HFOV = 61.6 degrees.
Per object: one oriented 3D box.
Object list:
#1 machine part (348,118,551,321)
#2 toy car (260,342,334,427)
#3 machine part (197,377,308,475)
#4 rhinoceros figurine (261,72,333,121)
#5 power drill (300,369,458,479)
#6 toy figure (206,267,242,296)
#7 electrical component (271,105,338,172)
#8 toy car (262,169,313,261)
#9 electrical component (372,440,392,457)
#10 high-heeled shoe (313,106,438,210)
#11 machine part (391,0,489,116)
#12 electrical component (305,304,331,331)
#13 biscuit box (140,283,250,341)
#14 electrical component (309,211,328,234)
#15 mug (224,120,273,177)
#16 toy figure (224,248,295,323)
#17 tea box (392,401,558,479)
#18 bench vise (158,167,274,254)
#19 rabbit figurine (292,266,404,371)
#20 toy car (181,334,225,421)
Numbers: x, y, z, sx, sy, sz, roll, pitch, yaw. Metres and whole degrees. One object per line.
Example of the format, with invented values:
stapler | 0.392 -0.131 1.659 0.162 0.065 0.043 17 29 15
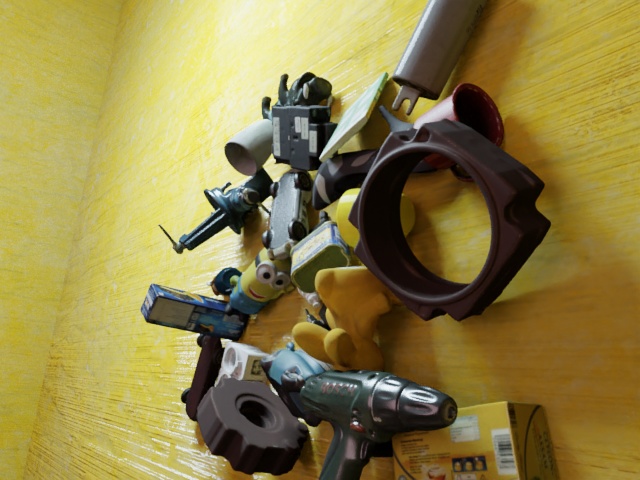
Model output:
machine part | 0.140 -0.022 0.630 0.202 0.087 0.200 46 128 28
toy car | -0.015 0.203 0.803 0.109 0.103 0.162 58 159 -7
machine part | -0.106 0.289 0.850 0.056 0.179 0.180 -62 37 13
rhinoceros figurine | -0.050 -0.270 1.069 0.190 0.073 0.112 -27 55 47
power drill | 0.047 0.252 0.613 0.232 0.086 0.207 2 83 54
toy figure | -0.202 0.091 1.135 0.154 0.064 0.058 150 122 -68
electrical component | -0.026 -0.185 0.973 0.134 0.058 0.114 18 117 41
toy car | -0.055 -0.049 0.976 0.074 0.056 0.202 -20 48 30
electrical component | 0.072 0.252 0.720 0.119 0.047 0.075 -61 36 18
high-heeled shoe | 0.081 -0.090 0.833 0.145 0.086 0.248 59 135 26
machine part | 0.173 -0.291 0.763 0.079 0.079 0.243 37 103 53
electrical component | 0.019 0.112 0.850 0.102 0.045 0.078 -60 36 20
biscuit box | -0.243 0.144 1.058 0.063 0.202 0.059 35 102 55
electrical component | -0.002 -0.003 0.942 0.063 0.021 0.094 -32 50 45
mug | -0.128 -0.182 1.070 0.107 0.081 0.109 -49 -4 -30
toy figure | -0.117 0.081 1.020 0.180 0.082 0.089 -47 46 36
tea box | 0.161 0.237 0.587 0.170 0.068 0.098 -29 54 47
bench vise | -0.199 -0.050 1.108 0.240 0.128 0.224 -39 26 -13
rabbit figurine | 0.051 0.122 0.736 0.122 0.162 0.173 1 95 42
toy car | -0.237 0.285 1.125 0.089 0.053 0.202 28 104 50
